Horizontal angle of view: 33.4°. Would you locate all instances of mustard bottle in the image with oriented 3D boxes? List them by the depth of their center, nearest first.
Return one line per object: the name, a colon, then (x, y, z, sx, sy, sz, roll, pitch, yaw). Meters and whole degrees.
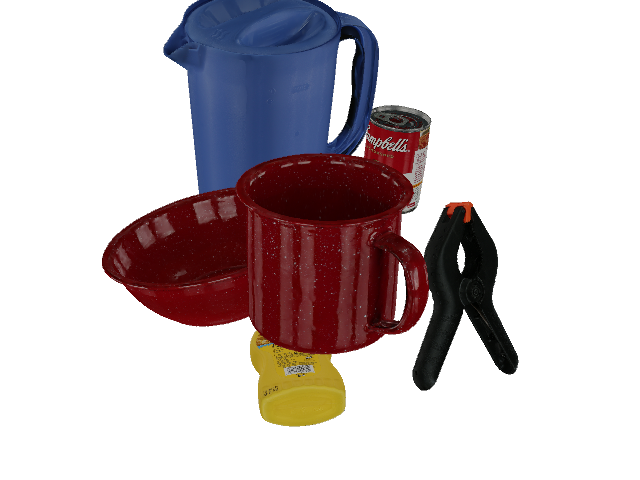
mustard bottle: (-0.033, 0.136, 1.245, 0.096, 0.058, 0.191, -6, 31, -7)

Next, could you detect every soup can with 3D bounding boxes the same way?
soup can: (0.080, -0.088, 1.164, 0.068, 0.102, 0.068, 5, 29, -3)

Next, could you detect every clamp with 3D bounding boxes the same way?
clamp: (0.122, 0.054, 0.968, 0.120, 0.171, 0.039, -16, 6, -40)

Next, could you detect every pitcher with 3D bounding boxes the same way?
pitcher: (-0.043, -0.093, 0.955, 0.149, 0.243, 0.144, 16, 38, 18)

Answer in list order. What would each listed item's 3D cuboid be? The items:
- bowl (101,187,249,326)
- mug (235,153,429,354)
bowl: (-0.076, 0.017, 0.791, 0.162, 0.055, 0.162, -11, 25, 5)
mug: (0.010, 0.011, 0.567, 0.117, 0.081, 0.093, 23, 34, 37)
